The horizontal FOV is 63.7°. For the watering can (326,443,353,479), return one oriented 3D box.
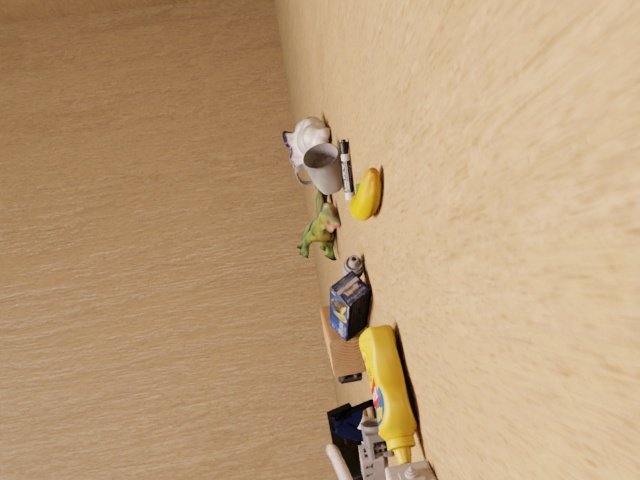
[{"bbox_3d":[0.105,0.632,1.116,0.354,0.104,0.219,-125,23,-43],"label":"watering can"}]

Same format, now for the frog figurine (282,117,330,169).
[{"bbox_3d":[-0.012,-0.262,1.347,0.158,0.122,0.139,-23,62,49],"label":"frog figurine"}]

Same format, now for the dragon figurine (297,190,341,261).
[{"bbox_3d":[0.005,-0.078,1.555,0.415,0.122,0.240,-117,36,-72],"label":"dragon figurine"}]
